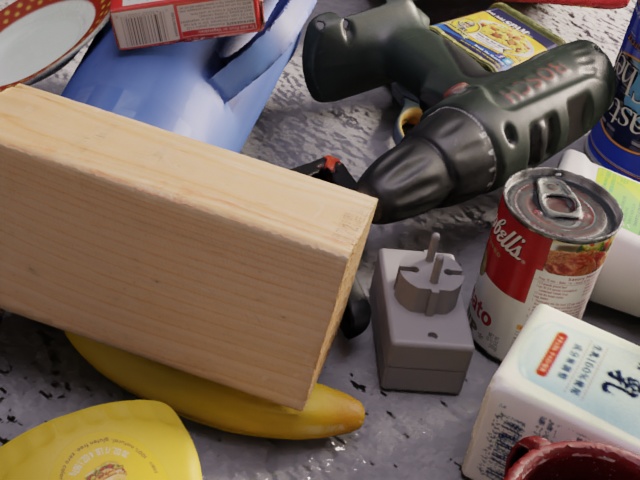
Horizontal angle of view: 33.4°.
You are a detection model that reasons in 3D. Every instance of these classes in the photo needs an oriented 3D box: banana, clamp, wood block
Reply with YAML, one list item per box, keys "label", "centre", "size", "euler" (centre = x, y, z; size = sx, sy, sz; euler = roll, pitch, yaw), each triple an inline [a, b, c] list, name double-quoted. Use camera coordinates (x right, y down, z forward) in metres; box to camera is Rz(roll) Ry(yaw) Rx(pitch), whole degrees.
- label: "banana"
  centre: [-0.073, 0.063, 0.574]
  size: [0.198, 0.037, 0.069]
  euler: [27, 43, 21]
- label: "clamp"
  centre: [-0.004, 0.001, 0.667]
  size: [0.120, 0.039, 0.171]
  euler: [23, 39, 13]
- label: "wood block"
  centre: [-0.085, -0.001, 0.552]
  size: [0.206, 0.091, 0.090]
  euler: [18, 24, 6]

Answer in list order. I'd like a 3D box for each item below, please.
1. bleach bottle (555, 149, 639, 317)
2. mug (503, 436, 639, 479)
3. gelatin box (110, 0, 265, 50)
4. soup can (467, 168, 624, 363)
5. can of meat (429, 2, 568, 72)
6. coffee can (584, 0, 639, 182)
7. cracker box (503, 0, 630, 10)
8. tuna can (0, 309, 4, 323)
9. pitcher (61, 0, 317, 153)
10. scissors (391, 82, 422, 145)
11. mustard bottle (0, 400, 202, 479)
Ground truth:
- label: "bleach bottle"
  centre: [0.260, 0.026, 0.678]
  size: [0.251, 0.068, 0.102]
  euler: [21, 36, 9]
- label: "mug"
  centre: [0.111, 0.143, 0.478]
  size: [0.093, 0.081, 0.117]
  euler: [-6, 41, -19]
- label: "gelatin box"
  centre: [-0.080, -0.150, 0.647]
  size: [0.089, 0.030, 0.073]
  euler: [-8, 41, -2]
- label: "soup can"
  centre: [0.128, 0.018, 0.623]
  size: [0.068, 0.102, 0.068]
  euler: [6, 38, -5]
- label: "can of meat"
  centre: [0.140, -0.145, 0.871]
  size: [0.083, 0.057, 0.102]
  euler: [-22, 47, -31]
- label: "coffee can"
  centre: [0.267, -0.115, 0.792]
  size: [0.102, 0.140, 0.103]
  euler: [6, 38, -5]
- label: "cracker box"
  centre: [0.154, -0.255, 0.971]
  size: [0.213, 0.072, 0.164]
  euler: [0, 19, -12]
- label: "tuna can"
  centre: [-0.218, 0.029, 0.588]
  size: [0.086, 0.034, 0.086]
  euler: [6, 38, -5]
- label: "pitcher"
  centre: [-0.090, -0.103, 0.701]
  size: [0.145, 0.149, 0.242]
  euler: [15, 41, 1]
- label: "scissors"
  centre: [0.087, -0.115, 0.855]
  size: [0.096, 0.016, 0.202]
  euler: [4, 38, -10]
- label: "mustard bottle"
  centre: [-0.069, 0.154, 0.442]
  size: [0.096, 0.058, 0.192]
  euler: [-14, 44, -27]
